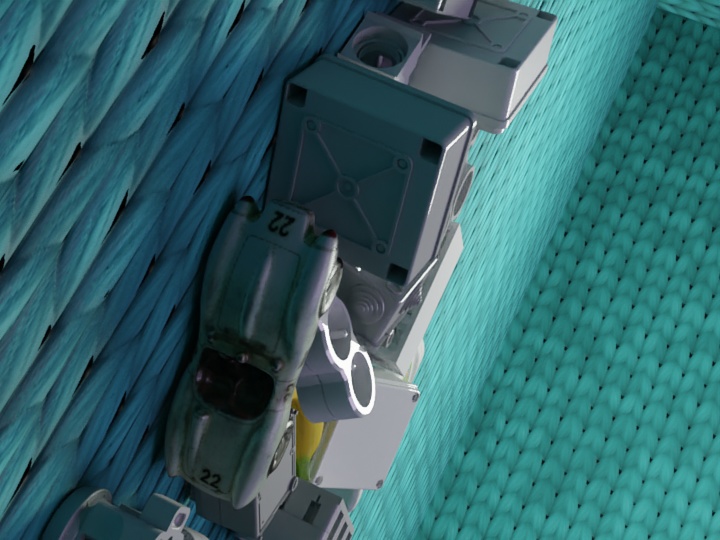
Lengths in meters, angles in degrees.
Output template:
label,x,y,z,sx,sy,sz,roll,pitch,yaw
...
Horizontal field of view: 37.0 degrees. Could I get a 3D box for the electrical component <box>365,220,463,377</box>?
label,x,y,z,sx,sy,sz,roll,pitch,yaw
electrical component,0.043,0.021,1.071,0.150,0.062,0.089,-65,167,-10

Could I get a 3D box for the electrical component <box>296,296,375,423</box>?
label,x,y,z,sx,sy,sz,roll,pitch,yaw
electrical component,-0.047,0.047,0.727,0.052,0.074,0.138,-72,146,-51

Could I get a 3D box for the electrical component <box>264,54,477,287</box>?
label,x,y,z,sx,sy,sz,roll,pitch,yaw
electrical component,0.004,-0.062,0.667,0.056,0.109,0.108,-46,156,-51

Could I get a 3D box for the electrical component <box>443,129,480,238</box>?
label,x,y,z,sx,sy,sz,roll,pitch,yaw
electrical component,0.060,-0.093,0.948,0.105,0.060,0.186,-58,164,-35

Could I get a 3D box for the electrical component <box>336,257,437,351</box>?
label,x,y,z,sx,sy,sz,roll,pitch,yaw
electrical component,0.000,0.000,0.784,0.048,0.100,0.099,-60,173,32

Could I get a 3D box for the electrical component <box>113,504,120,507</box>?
label,x,y,z,sx,sy,sz,roll,pitch,yaw
electrical component,-0.139,0.173,0.634,0.055,0.045,0.045,-63,166,-17

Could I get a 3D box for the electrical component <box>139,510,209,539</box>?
label,x,y,z,sx,sy,sz,roll,pitch,yaw
electrical component,-0.136,0.205,0.682,0.095,0.054,0.059,-64,167,-14

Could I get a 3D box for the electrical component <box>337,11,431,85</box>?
label,x,y,z,sx,sy,sz,roll,pitch,yaw
electrical component,0.012,-0.131,0.728,0.081,0.042,0.063,-59,167,-30

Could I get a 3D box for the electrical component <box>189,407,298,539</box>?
label,x,y,z,sx,sy,sz,roll,pitch,yaw
electrical component,-0.084,0.131,0.763,0.061,0.061,0.096,-53,154,-47

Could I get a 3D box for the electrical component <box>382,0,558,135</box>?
label,x,y,z,sx,sy,sz,roll,pitch,yaw
electrical component,0.077,-0.160,0.795,0.108,0.109,0.056,-52,158,-47

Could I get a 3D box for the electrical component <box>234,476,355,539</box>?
label,x,y,z,sx,sy,sz,roll,pitch,yaw
electrical component,-0.062,0.221,0.928,0.061,0.089,0.150,-63,166,-19

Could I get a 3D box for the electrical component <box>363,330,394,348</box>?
label,x,y,z,sx,sy,sz,roll,pitch,yaw
electrical component,-0.001,0.048,0.936,0.043,0.062,0.043,-60,165,-27

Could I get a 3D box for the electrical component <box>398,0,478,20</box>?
label,x,y,z,sx,sy,sz,roll,pitch,yaw
electrical component,0.057,-0.227,0.714,0.108,0.056,0.109,-71,167,16

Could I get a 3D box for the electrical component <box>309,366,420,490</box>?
label,x,y,z,sx,sy,sz,roll,pitch,yaw
electrical component,-0.012,0.142,0.988,0.109,0.056,0.108,17,97,-50

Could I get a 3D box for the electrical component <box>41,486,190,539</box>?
label,x,y,z,sx,sy,sz,roll,pitch,yaw
electrical component,-0.136,0.153,0.582,0.078,0.057,0.058,-65,167,-11
